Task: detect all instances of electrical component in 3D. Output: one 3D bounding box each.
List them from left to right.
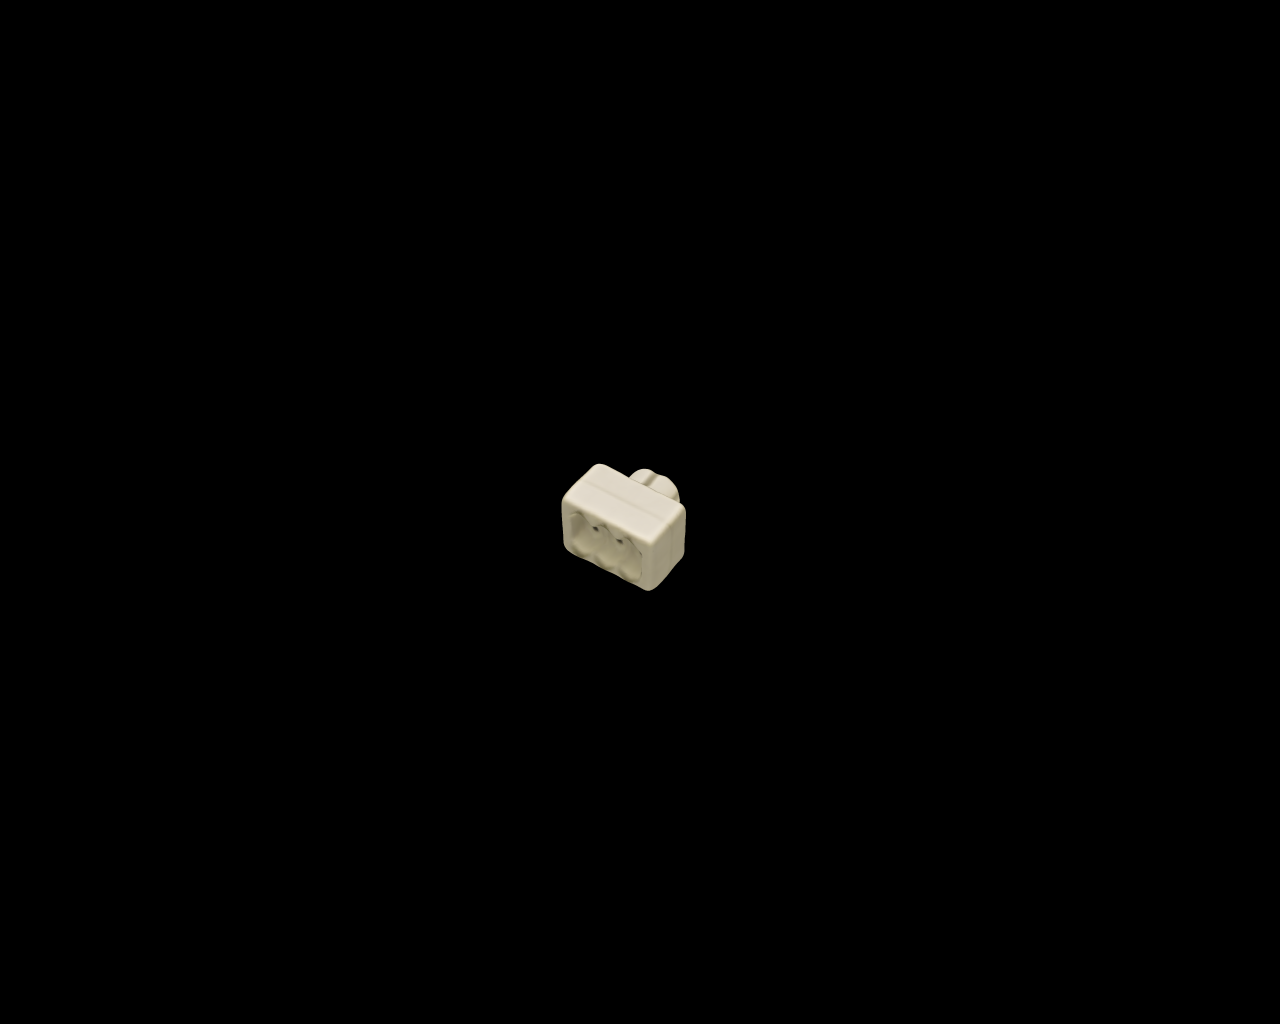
[{"bbox_3d":[0.001,-0.003,0.650,0.066,0.047,0.077,27,53,22],"label":"electrical component"}]
